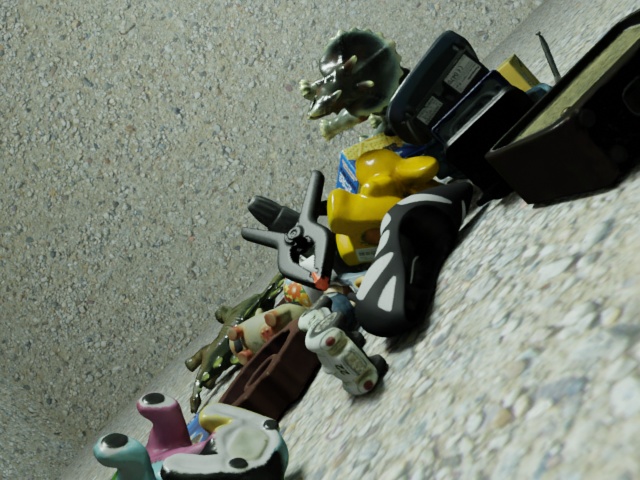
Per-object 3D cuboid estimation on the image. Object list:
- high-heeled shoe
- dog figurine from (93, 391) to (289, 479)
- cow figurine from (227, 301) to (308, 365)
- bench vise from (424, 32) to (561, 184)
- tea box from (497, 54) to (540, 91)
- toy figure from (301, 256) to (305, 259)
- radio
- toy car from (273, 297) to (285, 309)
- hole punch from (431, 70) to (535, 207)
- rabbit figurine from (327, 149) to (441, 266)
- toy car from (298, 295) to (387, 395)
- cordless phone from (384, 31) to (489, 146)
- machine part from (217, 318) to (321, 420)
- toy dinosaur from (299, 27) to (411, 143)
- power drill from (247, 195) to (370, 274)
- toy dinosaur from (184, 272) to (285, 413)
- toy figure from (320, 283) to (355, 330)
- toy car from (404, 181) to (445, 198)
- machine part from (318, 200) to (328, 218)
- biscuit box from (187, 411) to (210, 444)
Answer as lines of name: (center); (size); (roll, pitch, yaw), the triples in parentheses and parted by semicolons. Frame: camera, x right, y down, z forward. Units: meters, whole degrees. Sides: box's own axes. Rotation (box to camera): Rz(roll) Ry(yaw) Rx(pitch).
high-heeled shoe: (0.123, 0.007, 0.597); (0.249, 0.086, 0.145); (-45, 15, -16)
dog figurine: (-0.134, 0.258, 0.484); (0.108, 0.192, 0.219); (-74, -4, -74)
cow figurine: (-0.087, 0.154, 0.902); (0.195, 0.085, 0.127); (-27, -6, 41)
bench vise: (0.247, -0.172, 0.801); (0.223, 0.129, 0.241); (-41, 10, 9)
tea box: (0.291, -0.219, 0.918); (0.169, 0.098, 0.068); (-42, 4, 41)
toy figure: (0.029, 0.031, 1.061); (0.180, 0.089, 0.082); (-36, -31, -17)
radio: (0.279, -0.139, 0.509); (0.229, 0.073, 0.131); (-45, 5, -7)
toy car: (-0.075, 0.148, 1.079); (0.202, 0.053, 0.089); (-46, -15, -35)
hole punch: (0.209, -0.125, 0.641); (0.142, 0.115, 0.092); (-45, 26, 19)
rabbit figurine: (0.090, -0.068, 0.744); (0.162, 0.121, 0.173); (-15, 44, 19)
toy car: (0.017, 0.109, 0.575); (0.056, 0.073, 0.202); (-41, 5, -3)
cordless phone: (0.151, -0.201, 0.764); (0.146, 0.089, 0.184); (-53, 6, 3)
machine part: (-0.068, 0.187, 0.718); (0.179, 0.056, 0.179); (-45, 5, 5)
toy dinosaur: (0.112, -0.237, 0.909); (0.192, 0.131, 0.404); (-20, -13, 42)
power drill: (-0.002, -0.003, 0.905); (0.207, 0.232, 0.086); (-4, 53, 59)
toy dinosaur: (-0.162, 0.186, 1.221); (0.198, 0.105, 0.471); (-29, 24, 43)
toy figure: (0.025, 0.093, 0.753); (0.064, 0.057, 0.154); (-4, 11, 8)
toy car: (0.131, -0.056, 0.851); (0.109, 0.103, 0.162); (-45, 7, -21)
machine part: (0.040, -0.070, 1.058); (0.139, 0.039, 0.084); (-7, -40, -32)
biscuit box: (-0.140, 0.262, 0.644); (0.059, 0.063, 0.203); (-46, 6, -18)
